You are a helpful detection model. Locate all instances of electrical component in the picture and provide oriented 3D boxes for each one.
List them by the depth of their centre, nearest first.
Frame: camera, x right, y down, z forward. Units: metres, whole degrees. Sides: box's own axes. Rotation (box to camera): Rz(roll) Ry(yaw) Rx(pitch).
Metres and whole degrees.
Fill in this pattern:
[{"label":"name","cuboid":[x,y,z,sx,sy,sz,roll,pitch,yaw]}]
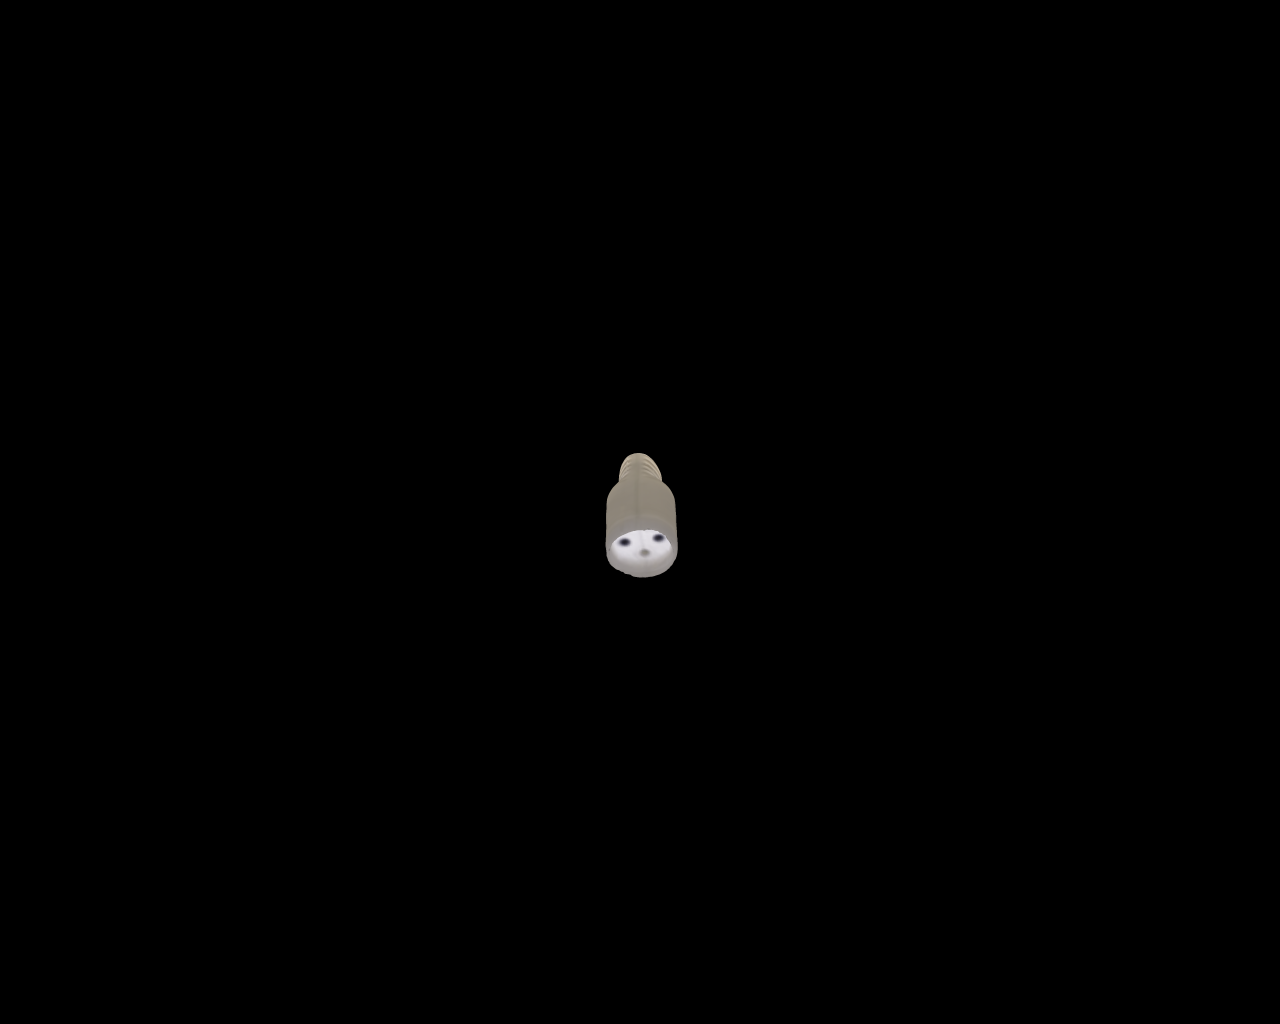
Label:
[{"label":"electrical component","cuboid":[0.001,-0.003,0.650,0.043,0.043,0.081,0,44,0]}]
